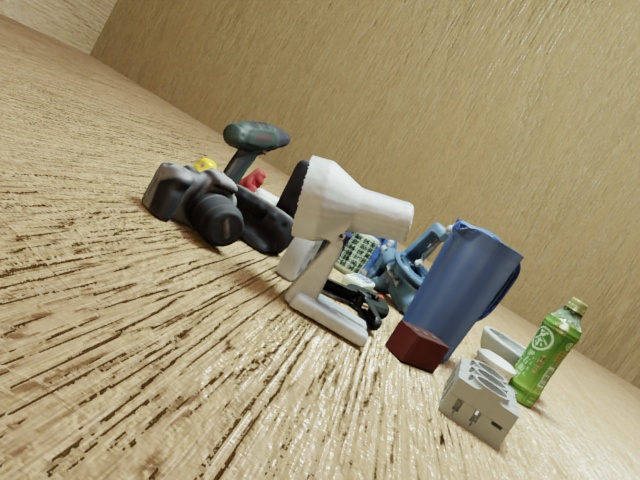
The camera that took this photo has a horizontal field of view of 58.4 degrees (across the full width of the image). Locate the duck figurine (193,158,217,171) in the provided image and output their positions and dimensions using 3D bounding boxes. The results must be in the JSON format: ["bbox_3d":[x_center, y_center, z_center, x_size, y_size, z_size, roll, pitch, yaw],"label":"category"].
[{"bbox_3d":[-0.239,-0.124,1.145,0.078,0.086,0.104,28,8,-24],"label":"duck figurine"}]

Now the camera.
[{"bbox_3d":[-0.179,-0.057,0.889,0.144,0.101,0.136,25,10,-40],"label":"camera"}]

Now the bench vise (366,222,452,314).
[{"bbox_3d":[0.200,0.038,1.295,0.206,0.219,0.122,37,10,39],"label":"bench vise"}]

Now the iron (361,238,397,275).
[{"bbox_3d":[0.165,0.031,1.501,0.118,0.141,0.258,31,8,1],"label":"iron"}]

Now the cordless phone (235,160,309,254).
[{"bbox_3d":[-0.090,-0.080,1.061,0.147,0.185,0.094,32,8,6],"label":"cordless phone"}]

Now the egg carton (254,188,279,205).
[{"bbox_3d":[-0.115,-0.063,1.293,0.107,0.069,0.150,29,8,-15],"label":"egg carton"}]

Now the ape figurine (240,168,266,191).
[{"bbox_3d":[-0.176,-0.150,1.526,0.076,0.092,0.078,33,8,14],"label":"ape figurine"}]

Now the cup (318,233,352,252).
[{"bbox_3d":[0.011,0.004,1.251,0.091,0.095,0.118,32,8,9],"label":"cup"}]

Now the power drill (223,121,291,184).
[{"bbox_3d":[-0.172,-0.189,1.355,0.075,0.208,0.230,34,8,19],"label":"power drill"}]

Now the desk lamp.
[{"bbox_3d":[0.028,0.009,0.840,0.203,0.213,0.118,31,8,-2],"label":"desk lamp"}]

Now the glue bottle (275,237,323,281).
[{"bbox_3d":[-0.011,-0.012,0.971,0.037,0.173,0.078,33,8,13],"label":"glue bottle"}]

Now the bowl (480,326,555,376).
[{"bbox_3d":[0.402,0.258,1.209,0.167,0.074,0.167,30,8,-4],"label":"bowl"}]
